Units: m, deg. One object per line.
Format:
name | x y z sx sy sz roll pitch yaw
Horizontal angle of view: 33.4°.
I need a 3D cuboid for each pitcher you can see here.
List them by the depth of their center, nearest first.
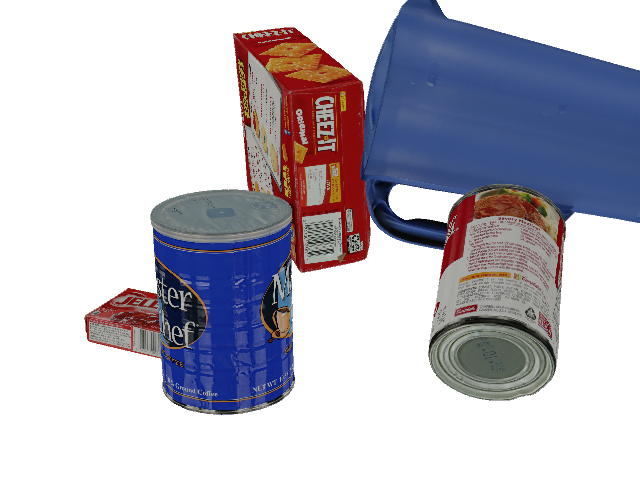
pitcher | 0.152 -0.076 0.798 0.243 0.149 0.145 12 44 -1

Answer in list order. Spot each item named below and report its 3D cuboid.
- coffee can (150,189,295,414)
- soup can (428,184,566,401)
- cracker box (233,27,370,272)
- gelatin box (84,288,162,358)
coffee can | -0.071 0.043 0.796 0.103 0.140 0.103 -1 20 0
soup can | 0.098 0.028 0.584 0.068 0.102 0.068 8 -43 8
cracker box | -0.019 -0.091 0.972 0.072 0.164 0.214 -9 25 -13
gelatin box | -0.159 0.074 0.979 0.089 0.030 0.073 10 22 21
